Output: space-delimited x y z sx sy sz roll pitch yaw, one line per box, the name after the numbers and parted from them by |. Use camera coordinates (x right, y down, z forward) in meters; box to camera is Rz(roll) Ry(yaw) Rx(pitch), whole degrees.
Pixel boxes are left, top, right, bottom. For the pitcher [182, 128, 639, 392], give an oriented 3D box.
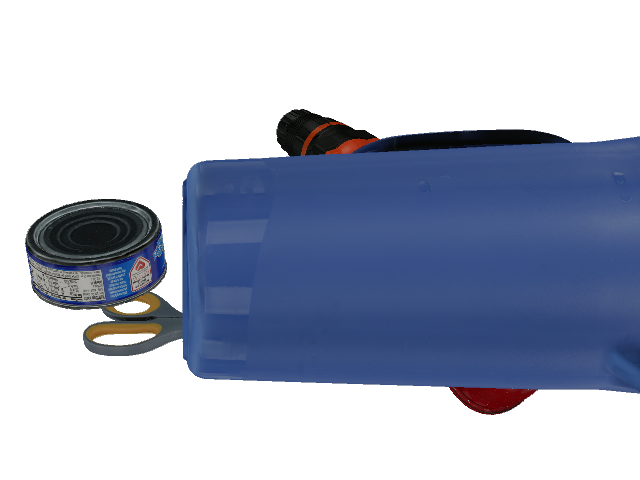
0.051 0.006 0.548 0.242 0.145 0.149 0 -1 -7 | pitcher

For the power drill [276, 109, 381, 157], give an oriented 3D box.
0.020 -0.004 0.870 0.057 0.188 0.185 -18 30 -20 | power drill

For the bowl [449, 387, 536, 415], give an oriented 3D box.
0.200 0.105 1.125 0.161 0.162 0.055 0 -3 -35 | bowl

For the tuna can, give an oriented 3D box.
-0.141 0.007 0.672 0.086 0.034 0.086 -2 29 1 | tuna can

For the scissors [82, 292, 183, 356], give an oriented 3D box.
-0.114 0.069 0.969 0.201 0.016 0.096 -7 34 -14 | scissors
